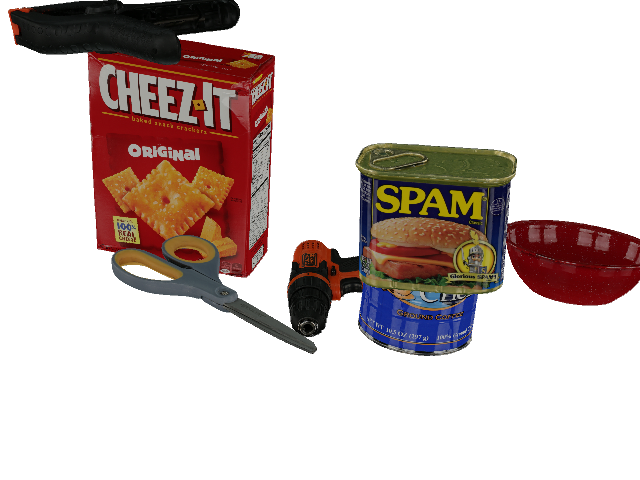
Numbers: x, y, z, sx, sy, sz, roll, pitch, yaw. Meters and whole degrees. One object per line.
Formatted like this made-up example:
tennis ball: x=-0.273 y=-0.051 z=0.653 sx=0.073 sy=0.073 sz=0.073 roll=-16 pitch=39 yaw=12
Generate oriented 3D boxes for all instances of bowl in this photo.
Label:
bowl: x=0.263 y=0.026 z=1.103 sx=0.162 sy=0.055 sz=0.162 roll=5 pitch=17 yaw=-2

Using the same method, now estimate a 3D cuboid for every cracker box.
cracker box: x=-0.134 y=-0.080 z=1.024 sx=0.164 sy=0.214 sz=0.072 roll=11 pitch=32 yaw=13

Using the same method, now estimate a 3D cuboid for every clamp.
clamp: x=-0.147 y=-0.161 z=0.795 sx=0.172 sy=0.039 sz=0.120 roll=11 pitch=23 yaw=25

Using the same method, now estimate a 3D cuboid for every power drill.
power drill: x=0.055 y=0.051 z=1.238 sx=0.187 sy=0.057 sz=0.184 roll=-2 pitch=28 yaw=2

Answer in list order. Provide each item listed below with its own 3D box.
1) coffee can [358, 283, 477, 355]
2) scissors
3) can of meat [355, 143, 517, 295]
coffee can: x=0.090 y=0.014 z=0.921 sx=0.103 sy=0.140 sz=0.103 roll=5 pitch=22 yaw=-2
scissors: x=-0.072 y=0.036 z=0.846 sx=0.202 sy=0.016 sz=0.096 roll=17 pitch=30 yaw=22
can of meat: x=0.074 y=-0.014 z=0.701 sx=0.102 sy=0.084 sz=0.057 roll=5 pitch=24 yaw=11
